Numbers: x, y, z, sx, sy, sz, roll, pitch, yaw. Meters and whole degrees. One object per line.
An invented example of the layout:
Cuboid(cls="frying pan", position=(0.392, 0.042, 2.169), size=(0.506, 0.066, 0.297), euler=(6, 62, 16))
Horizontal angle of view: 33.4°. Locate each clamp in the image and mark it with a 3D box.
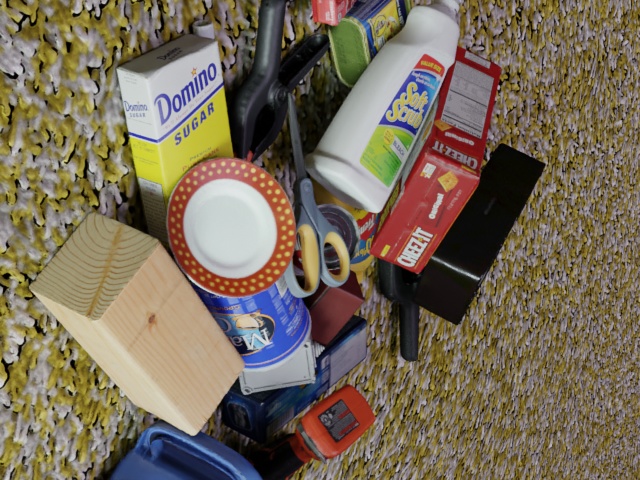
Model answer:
Cuboid(cls="clamp", position=(-0.053, -0.157, 1.051), size=(0.120, 0.039, 0.171), euler=(41, 72, -54))
Cuboid(cls="clamp", position=(0.130, 0.047, 1.428), size=(0.164, 0.036, 0.210), euler=(-56, 142, -23))

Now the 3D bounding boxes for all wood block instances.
Cuboid(cls="wood block", position=(-0.159, 0.081, 0.973), size=(0.090, 0.090, 0.206), euler=(-54, 144, -22))

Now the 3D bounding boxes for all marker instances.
Cuboid(cls="marker", position=(-0.102, -0.147, 1.002), size=(0.020, 0.020, 0.121), euler=(-38, 135, -40))

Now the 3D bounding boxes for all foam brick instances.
Cuboid(cls="foam brick", position=(0.004, 0.069, 1.201), size=(0.051, 0.053, 0.078), euler=(24, 119, -29))

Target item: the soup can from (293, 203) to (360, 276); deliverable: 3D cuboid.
Cuboid(cls="soup can", position=(-0.007, 0.001, 1.128), size=(0.068, 0.102, 0.068), euler=(2, 84, -20))

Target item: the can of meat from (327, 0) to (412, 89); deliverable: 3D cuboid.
Cuboid(cls="can of meat", position=(0.056, -0.224, 1.162), size=(0.083, 0.058, 0.102), euler=(-47, 140, -30))

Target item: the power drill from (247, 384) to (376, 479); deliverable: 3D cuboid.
Cuboid(cls="power drill", position=(-0.025, 0.236, 1.197), size=(0.188, 0.057, 0.184), euler=(-43, 173, 34))

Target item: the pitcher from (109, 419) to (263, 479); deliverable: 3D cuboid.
Cuboid(cls="pitcher", position=(-0.089, 0.285, 1.038), size=(0.145, 0.243, 0.149), euler=(-63, 153, -16))

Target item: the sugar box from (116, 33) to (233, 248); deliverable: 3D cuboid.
Cuboid(cls="sugar box", position=(-0.125, -0.089, 0.975), size=(0.093, 0.048, 0.176), euler=(-38, 136, -40))

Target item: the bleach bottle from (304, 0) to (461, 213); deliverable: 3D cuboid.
Cuboid(cls="bleach bottle", position=(0.079, -0.159, 1.129), size=(0.102, 0.068, 0.251), euler=(39, 74, -48))

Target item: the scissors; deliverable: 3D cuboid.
Cuboid(cls="scissors", position=(-0.004, -0.039, 1.058), size=(0.096, 0.016, 0.202), euler=(19, 68, -44))

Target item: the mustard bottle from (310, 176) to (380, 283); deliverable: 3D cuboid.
Cuboid(cls="mustard bottle", position=(0.030, -0.021, 1.228), size=(0.096, 0.058, 0.192), euler=(-30, 130, -44))

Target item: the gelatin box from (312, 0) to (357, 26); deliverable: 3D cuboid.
Cuboid(cls="gelatin box", position=(0.019, -0.270, 1.083), size=(0.089, 0.030, 0.073), euler=(-59, 154, -46))

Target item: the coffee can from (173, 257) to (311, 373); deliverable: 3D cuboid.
Cuboid(cls="coffee can", position=(-0.075, 0.051, 1.067), size=(0.102, 0.103, 0.140), euler=(-51, 142, -27))

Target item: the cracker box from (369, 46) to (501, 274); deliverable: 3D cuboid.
Cuboid(cls="cracker box", position=(0.134, -0.092, 1.209), size=(0.213, 0.072, 0.164), euler=(-71, -175, -46))
